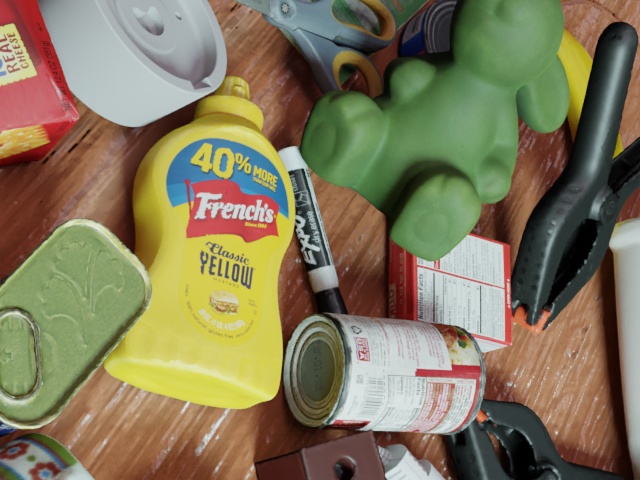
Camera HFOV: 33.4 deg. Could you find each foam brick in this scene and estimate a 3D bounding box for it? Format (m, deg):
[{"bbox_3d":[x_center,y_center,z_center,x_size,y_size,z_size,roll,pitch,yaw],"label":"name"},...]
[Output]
[{"bbox_3d":[0.005,0.152,0.592,0.052,0.051,0.078,-8,77,-37],"label":"foam brick"}]

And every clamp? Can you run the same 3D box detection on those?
[{"bbox_3d":[0.145,0.157,0.700,0.171,0.039,0.120,55,44,-14],"label":"clamp"},{"bbox_3d":[0.185,-0.037,0.739,0.210,0.036,0.164,-57,142,-7],"label":"clamp"}]

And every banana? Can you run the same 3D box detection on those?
[{"bbox_3d":[0.206,-0.078,0.834,0.069,0.037,0.198,19,62,-30],"label":"banana"}]

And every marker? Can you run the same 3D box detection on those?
[{"bbox_3d":[-0.004,0.001,0.664,0.020,0.020,0.121,-8,78,-37],"label":"marker"}]

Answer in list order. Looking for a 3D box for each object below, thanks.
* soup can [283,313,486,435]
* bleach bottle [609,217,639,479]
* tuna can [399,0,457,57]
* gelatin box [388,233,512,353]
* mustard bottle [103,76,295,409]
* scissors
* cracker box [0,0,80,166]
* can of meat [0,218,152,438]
[{"bbox_3d":[0.038,0.080,0.632,0.102,0.069,0.068,8,68,-33],"label":"soup can"},{"bbox_3d":[0.254,0.114,0.773,0.102,0.068,0.251,30,58,-41],"label":"bleach bottle"},{"bbox_3d":[0.100,-0.133,0.781,0.086,0.034,0.086,13,66,-31],"label":"tuna can"},{"bbox_3d":[0.086,0.031,0.711,0.089,0.030,0.073,15,66,-31],"label":"gelatin box"},{"bbox_3d":[-0.060,-0.008,0.602,0.096,0.058,0.191,20,62,-28],"label":"mustard bottle"},{"bbox_3d":[-0.018,-0.125,0.671,0.201,0.016,0.096,-8,91,-46],"label":"scissors"},{"bbox_3d":[-0.242,-0.104,0.499,0.213,0.072,0.164,-16,82,-38],"label":"cracker box"},{"bbox_3d":[-0.140,0.047,0.507,0.057,0.084,0.102,46,52,-13],"label":"can of meat"}]
